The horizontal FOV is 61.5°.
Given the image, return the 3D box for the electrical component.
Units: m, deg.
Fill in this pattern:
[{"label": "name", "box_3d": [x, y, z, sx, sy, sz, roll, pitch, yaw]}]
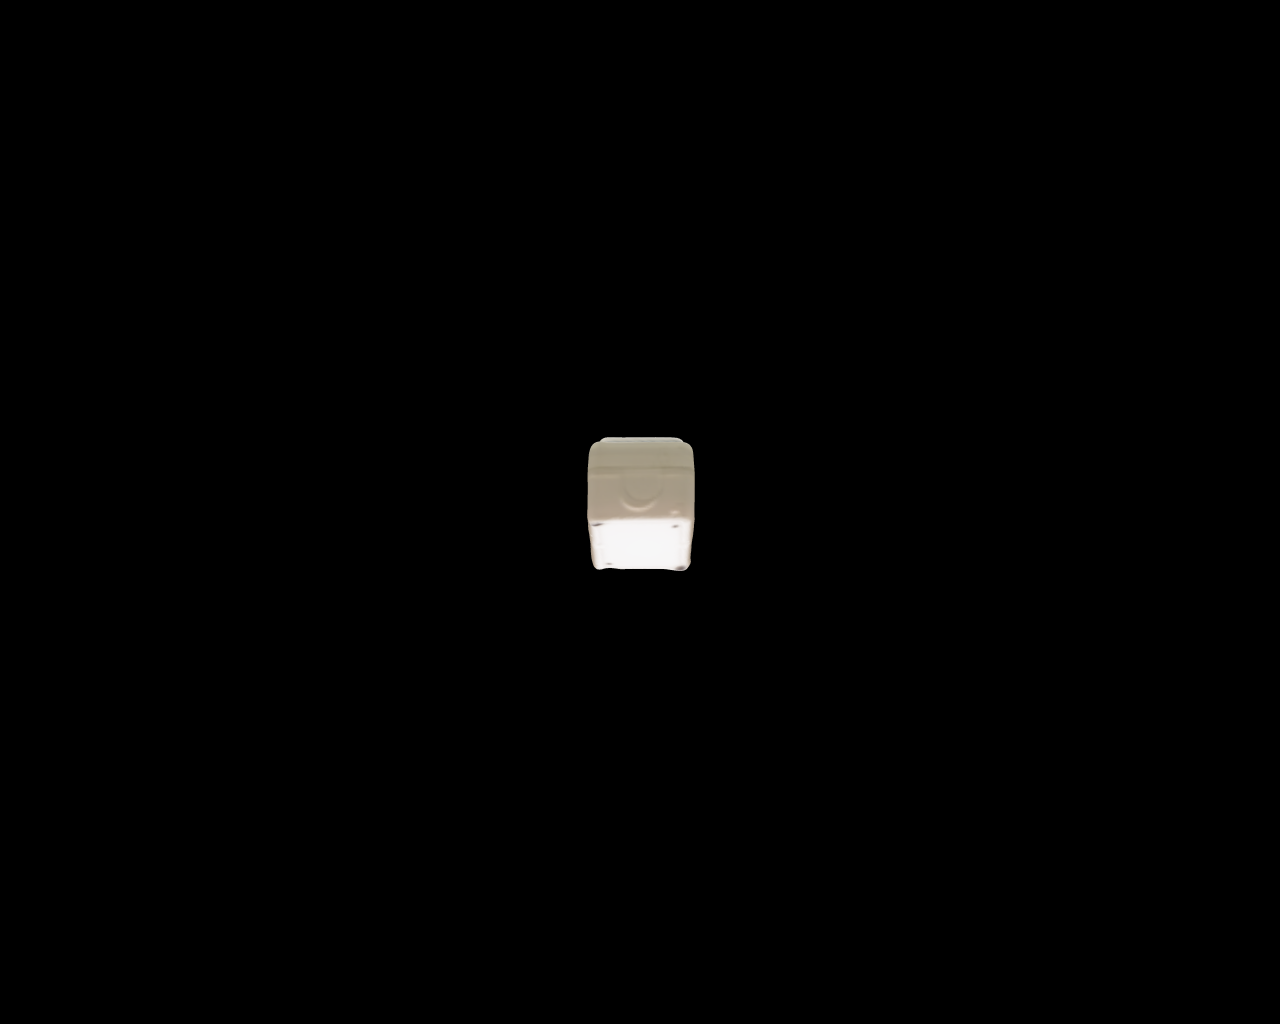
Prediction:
[{"label": "electrical component", "box_3d": [0.001, -0.003, 0.650, 0.062, 0.061, 0.096, 0, -25, 0]}]
